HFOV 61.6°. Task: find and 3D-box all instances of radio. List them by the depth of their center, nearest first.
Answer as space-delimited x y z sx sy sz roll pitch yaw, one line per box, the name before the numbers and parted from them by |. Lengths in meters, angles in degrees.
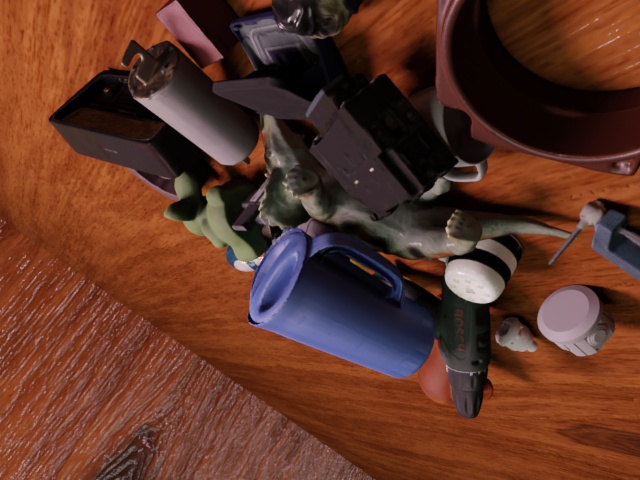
radio | -0.265 -0.174 0.776 0.230 0.131 0.073 17 150 29

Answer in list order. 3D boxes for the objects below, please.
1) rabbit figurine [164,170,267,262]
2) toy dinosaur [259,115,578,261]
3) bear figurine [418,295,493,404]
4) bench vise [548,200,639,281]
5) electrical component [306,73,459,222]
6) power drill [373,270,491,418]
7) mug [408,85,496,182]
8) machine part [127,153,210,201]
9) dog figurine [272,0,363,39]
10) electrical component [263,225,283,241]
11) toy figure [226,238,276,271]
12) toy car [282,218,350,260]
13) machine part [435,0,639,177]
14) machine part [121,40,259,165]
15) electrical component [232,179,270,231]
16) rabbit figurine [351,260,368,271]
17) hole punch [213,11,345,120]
rabbit figurine | -0.177 -0.037 0.881 0.170 0.121 0.159 -3 158 45
toy dinosaur | 0.079 -0.038 0.670 0.405 0.131 0.192 24 166 5
bear figurine | 0.237 0.186 0.917 0.120 0.132 0.195 -127 38 -48
bench vise | 0.357 0.045 0.509 0.241 0.129 0.223 40 172 34
electrical component | 0.047 -0.090 0.513 0.134 0.058 0.115 48 159 -2
power drill | 0.163 0.134 0.818 0.208 0.086 0.231 26 121 49
mug | 0.119 -0.106 0.543 0.109 0.081 0.107 48 159 -30
machine part | -0.276 -0.139 0.940 0.179 0.056 0.179 25 155 13
dog figurine | 0.005 -0.251 0.409 0.173 0.121 0.190 -1 160 38
electrical component | -0.093 -0.022 0.964 0.102 0.045 0.078 2 114 42
toy figure | -0.103 0.027 0.930 0.064 0.057 0.155 4 177 -43
toy car | -0.002 -0.002 0.816 0.109 0.162 0.102 15 118 -13
machine part | 0.187 -0.147 0.379 0.202 0.087 0.200 19 151 22
machine part | -0.151 -0.164 0.670 0.079 0.079 0.243 14 167 32
electrical component | -0.077 -0.049 0.806 0.075 0.119 0.047 0 140 44
rabbit figurine | 0.019 0.084 0.955 0.173 0.122 0.162 51 151 4
hole punch | -0.038 -0.184 0.583 0.142 0.092 0.115 6 174 38
